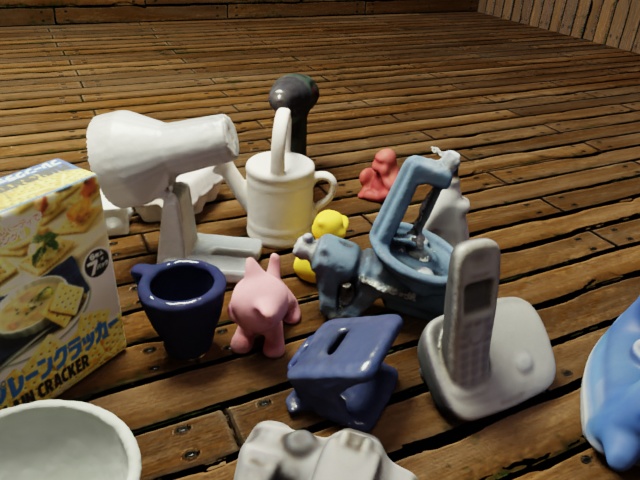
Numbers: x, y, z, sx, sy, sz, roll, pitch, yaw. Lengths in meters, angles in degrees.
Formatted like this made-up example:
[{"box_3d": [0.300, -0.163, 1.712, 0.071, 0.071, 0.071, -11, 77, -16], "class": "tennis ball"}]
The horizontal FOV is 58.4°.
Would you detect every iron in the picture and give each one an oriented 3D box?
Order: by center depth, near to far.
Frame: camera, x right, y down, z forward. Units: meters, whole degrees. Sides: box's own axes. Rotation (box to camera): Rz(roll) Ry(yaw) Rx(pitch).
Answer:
[{"box_3d": [0.335, 0.112, 0.568, 0.118, 0.141, 0.258, 11, 31, 14], "class": "iron"}]

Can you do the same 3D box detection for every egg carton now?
[{"box_3d": [-0.226, -0.081, 0.915, 0.107, 0.069, 0.150, 11, 31, 13], "class": "egg carton"}]

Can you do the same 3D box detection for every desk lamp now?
[{"box_3d": [-0.181, -0.062, 0.745, 0.203, 0.214, 0.118, 4, 30, 1], "class": "desk lamp"}]

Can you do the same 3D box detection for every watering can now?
[{"box_3d": [-0.065, -0.094, 0.829, 0.173, 0.194, 0.100, -6, 32, -15], "class": "watering can"}]

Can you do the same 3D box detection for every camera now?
[{"box_3d": [-0.007, 0.208, 0.412, 0.143, 0.101, 0.137, 12, 32, 14], "class": "camera"}]

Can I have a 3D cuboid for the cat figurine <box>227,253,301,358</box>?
[{"box_3d": [-0.062, 0.065, 0.635, 0.067, 0.118, 0.128, 7, 31, 7], "class": "cat figurine"}]

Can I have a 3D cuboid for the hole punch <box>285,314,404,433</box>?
[{"box_3d": [0.024, 0.121, 0.574, 0.100, 0.091, 0.109, 15, 33, 20], "class": "hole punch"}]

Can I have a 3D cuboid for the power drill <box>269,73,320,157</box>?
[{"box_3d": [-0.044, -0.179, 0.962, 0.075, 0.208, 0.229, 6, 31, 5], "class": "power drill"}]

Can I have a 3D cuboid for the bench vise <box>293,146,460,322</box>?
[{"box_3d": [0.079, 0.002, 0.654, 0.208, 0.220, 0.121, -5, 31, -13], "class": "bench vise"}]

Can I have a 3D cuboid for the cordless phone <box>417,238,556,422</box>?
[{"box_3d": [0.175, 0.078, 0.568, 0.148, 0.185, 0.093, -14, 34, -26], "class": "cordless phone"}]

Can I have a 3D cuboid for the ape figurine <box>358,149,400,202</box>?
[{"box_3d": [0.108, -0.112, 0.978, 0.076, 0.092, 0.077, -9, 33, -20], "class": "ape figurine"}]

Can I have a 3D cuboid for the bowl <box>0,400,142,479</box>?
[{"box_3d": [-0.216, 0.204, 0.426, 0.167, 0.075, 0.167, 2, 30, -1], "class": "bowl"}]

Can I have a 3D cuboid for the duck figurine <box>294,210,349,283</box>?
[{"box_3d": [0.007, 0.003, 0.778, 0.077, 0.086, 0.105, 20, 35, 27], "class": "duck figurine"}]

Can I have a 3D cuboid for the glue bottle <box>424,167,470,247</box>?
[{"box_3d": [0.167, -0.031, 0.765, 0.078, 0.173, 0.037, 7, 31, 7], "class": "glue bottle"}]

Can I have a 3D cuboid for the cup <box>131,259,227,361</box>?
[{"box_3d": [-0.158, 0.078, 0.626, 0.117, 0.095, 0.092, 18, 33, 23], "class": "cup"}]
